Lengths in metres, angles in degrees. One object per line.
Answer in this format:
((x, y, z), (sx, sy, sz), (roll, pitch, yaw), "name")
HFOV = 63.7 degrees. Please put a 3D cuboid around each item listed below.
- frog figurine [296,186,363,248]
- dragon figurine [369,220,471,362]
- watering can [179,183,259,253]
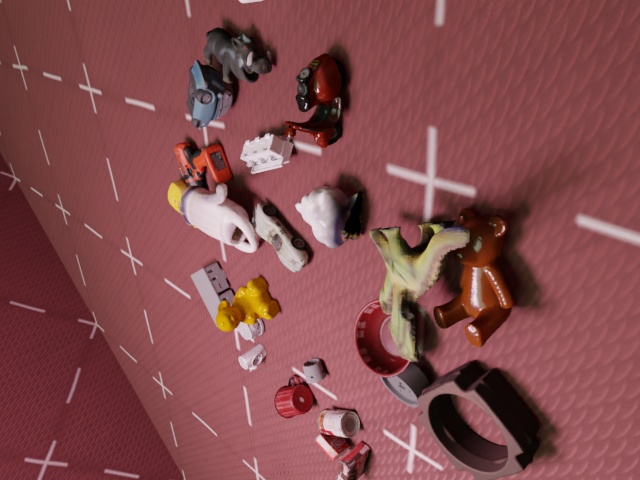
((0.003, -0.055, 1.093), (0.160, 0.125, 0.134), (15, 142, 29), "frog figurine")
((0.167, 0.088, 0.887), (0.411, 0.122, 0.242), (-157, 66, -84), "dragon figurine")
((-0.266, -0.077, 1.326), (0.226, 0.105, 0.340), (26, 157, 22), "watering can")
